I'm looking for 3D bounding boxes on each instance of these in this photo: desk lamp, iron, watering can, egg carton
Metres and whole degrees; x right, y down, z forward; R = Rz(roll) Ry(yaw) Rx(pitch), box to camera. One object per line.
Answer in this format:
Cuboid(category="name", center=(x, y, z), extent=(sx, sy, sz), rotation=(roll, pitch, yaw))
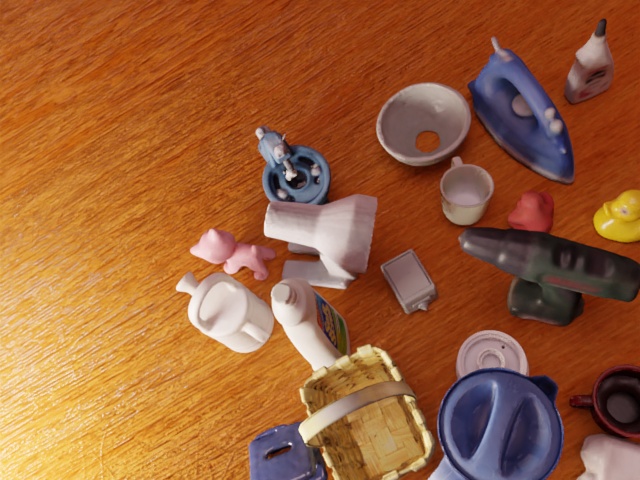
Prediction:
Cuboid(category="desk lamp", center=(0.008, 0.003, 0.922), extent=(0.202, 0.214, 0.118), rotation=(3, 68, 19))
Cuboid(category="iron", center=(0.352, -0.222, 0.959), extent=(0.118, 0.142, 0.258), rotation=(-29, 61, 3))
Cuboid(category="watering can", center=(-0.161, 0.112, 0.936), extent=(0.172, 0.194, 0.101), rotation=(7, 69, 20))
Cuboid(category="egg carton", center=(0.412, 0.318, 0.739), extent=(0.150, 0.069, 0.107), rotation=(11, 70, 21))

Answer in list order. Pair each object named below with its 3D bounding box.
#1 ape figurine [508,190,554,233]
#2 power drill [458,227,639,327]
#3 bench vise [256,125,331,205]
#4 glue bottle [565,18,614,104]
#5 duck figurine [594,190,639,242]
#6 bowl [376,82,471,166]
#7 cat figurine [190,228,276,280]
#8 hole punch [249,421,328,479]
Cuboid(category="ape figurine", center=(0.338, -0.049, 0.913), extent=(0.077, 0.092, 0.076), rotation=(-16, 63, 10))
Cuboid(category="power drill", center=(0.316, 0.052, 0.809), extent=(0.229, 0.209, 0.076), rotation=(9, 70, 21))
Cuboid(category="bench vise", center=(-0.072, -0.134, 1.005), extent=(0.206, 0.220, 0.121), rotation=(35, 80, 27))
Cuboid(category="glue bottle", center=(0.451, -0.299, 0.945), extent=(0.078, 0.173, 0.037), rotation=(-27, 61, 4))
Cuboid(category="duck figurine", center=(0.478, -0.046, 0.873), extent=(0.104, 0.086, 0.077), rotation=(-8, 65, 14))
Cuboid(category="bowl", center=(0.190, -0.196, 1.035), extent=(0.167, 0.075, 0.167), rotation=(-6, 65, 14))
Cuboid(category="cat figurine", center=(-0.158, 0.017, 1.022), extent=(0.127, 0.118, 0.067), rotation=(6, 69, 20))
Cuboid(category="hole punch", center=(-0.056, 0.331, 0.864), extent=(0.108, 0.091, 0.101), rotation=(-24, 62, 6))
